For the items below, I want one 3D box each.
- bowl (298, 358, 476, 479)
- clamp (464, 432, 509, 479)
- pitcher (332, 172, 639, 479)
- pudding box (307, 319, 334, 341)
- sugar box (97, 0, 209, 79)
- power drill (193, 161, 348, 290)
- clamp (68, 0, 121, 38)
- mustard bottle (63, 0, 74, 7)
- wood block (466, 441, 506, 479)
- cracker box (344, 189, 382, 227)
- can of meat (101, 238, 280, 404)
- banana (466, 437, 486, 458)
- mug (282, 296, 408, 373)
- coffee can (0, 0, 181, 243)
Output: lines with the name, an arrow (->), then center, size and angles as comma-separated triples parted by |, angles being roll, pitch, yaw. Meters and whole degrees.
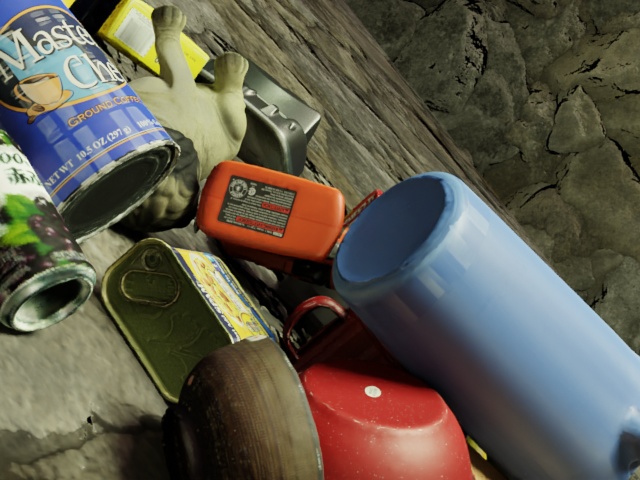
bowl -> 0.029, 0.119, 0.671 | 0.162, 0.055, 0.162 | 12, 18, -4
clamp -> 0.134, 0.176, 0.907 | 0.036, 0.165, 0.210 | 1, 76, -32
pitcher -> 0.115, 0.067, 0.742 | 0.242, 0.149, 0.145 | 44, 27, -27
pudding box -> 0.047, 0.123, 0.909 | 0.113, 0.039, 0.090 | 53, 14, 24
sugar box -> -0.179, -0.194, 0.946 | 0.093, 0.048, 0.176 | 36, -1, -42
power drill -> -0.005, 0.001, 0.814 | 0.184, 0.057, 0.187 | 13, -10, 13
clamp -> -0.175, -0.137, 0.745 | 0.039, 0.120, 0.172 | -16, 32, -42
mustard bottle -> -0.248, -0.219, 0.870 | 0.192, 0.058, 0.096 | 56, 18, 23
wood block -> 0.095, 0.229, 0.675 | 0.090, 0.090, 0.206 | 45, 15, -12
cracker box -> 0.089, 0.046, 1.167 | 0.164, 0.072, 0.213 | 48, 13, -9
can of meat -> -0.079, 0.052, 0.682 | 0.102, 0.057, 0.083 | 53, 13, 16
banana -> 0.125, 0.229, 0.815 | 0.037, 0.070, 0.198 | 6, 46, -16
mug -> 0.020, 0.092, 0.819 | 0.117, 0.081, 0.093 | 44, 15, -20
coffee can -> -0.168, -0.079, 0.657 | 0.140, 0.103, 0.102 | 51, 15, 8
